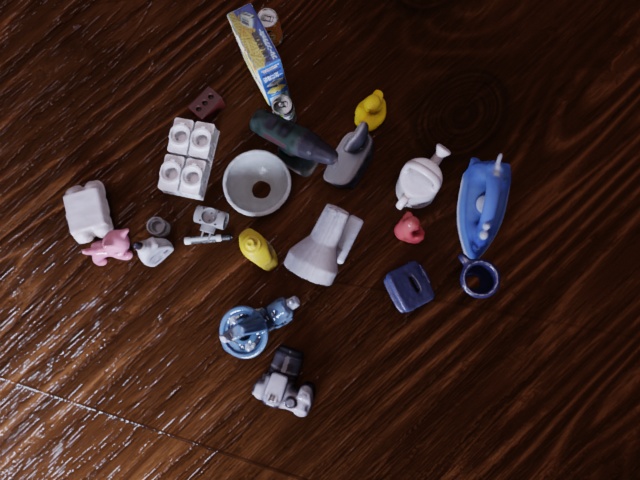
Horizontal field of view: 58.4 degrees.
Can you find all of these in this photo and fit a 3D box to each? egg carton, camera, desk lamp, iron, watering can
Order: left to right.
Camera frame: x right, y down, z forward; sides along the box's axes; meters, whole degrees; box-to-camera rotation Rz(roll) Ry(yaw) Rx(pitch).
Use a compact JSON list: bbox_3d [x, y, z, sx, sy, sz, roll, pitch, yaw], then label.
[{"bbox_3d":[-0.575,-0.070,1.427,0.107,0.069,0.150,-17,81,0],"label":"egg carton"},{"bbox_3d":[-0.073,0.324,1.334,0.143,0.101,0.137,19,83,5],"label":"camera"},{"bbox_3d":[0.012,0.005,1.319,0.118,0.213,0.203,26,84,6],"label":"desk lamp"},{"bbox_3d":[0.237,-0.148,1.342,0.101,0.194,0.173,16,83,5],"label":"watering can"},{"bbox_3d":[0.392,-0.076,1.351,0.118,0.141,0.258,10,82,4],"label":"iron"}]

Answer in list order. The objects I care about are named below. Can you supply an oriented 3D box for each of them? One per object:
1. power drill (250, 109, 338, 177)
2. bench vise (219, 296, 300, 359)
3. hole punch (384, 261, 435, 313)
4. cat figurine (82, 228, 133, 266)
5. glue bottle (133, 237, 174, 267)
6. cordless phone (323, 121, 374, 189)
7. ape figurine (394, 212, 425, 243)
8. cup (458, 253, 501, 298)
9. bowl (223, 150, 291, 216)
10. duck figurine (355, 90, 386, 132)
[{"bbox_3d":[-0.054,-0.222,1.357,0.229,0.208,0.076,30,84,6],"label":"power drill"},{"bbox_3d":[-0.151,0.181,1.297,0.121,0.220,0.207,41,85,8],"label":"bench vise"},{"bbox_3d":[0.213,0.108,1.358,0.101,0.091,0.108,-28,81,-2],"label":"hole punch"},{"bbox_3d":[-0.510,0.015,1.388,0.128,0.118,0.067,-15,81,0],"label":"cat figurine"},{"bbox_3d":[-0.404,0.022,1.355,0.078,0.173,0.037,-40,82,-3],"label":"glue bottle"},{"bbox_3d":[0.070,-0.205,1.361,0.094,0.185,0.148,25,84,6],"label":"cordless phone"},{"bbox_3d":[0.218,-0.032,1.377,0.076,0.092,0.078,-6,81,2],"label":"ape figurine"},{"bbox_3d":[0.361,0.084,1.353,0.092,0.095,0.117,-38,82,-3],"label":"cup"},{"bbox_3d":[-0.151,-0.134,1.416,0.167,0.075,0.167,0,82,2],"label":"bowl"},{"bbox_3d":[0.127,-0.326,1.427,0.077,0.086,0.104,29,84,6],"label":"duck figurine"}]
